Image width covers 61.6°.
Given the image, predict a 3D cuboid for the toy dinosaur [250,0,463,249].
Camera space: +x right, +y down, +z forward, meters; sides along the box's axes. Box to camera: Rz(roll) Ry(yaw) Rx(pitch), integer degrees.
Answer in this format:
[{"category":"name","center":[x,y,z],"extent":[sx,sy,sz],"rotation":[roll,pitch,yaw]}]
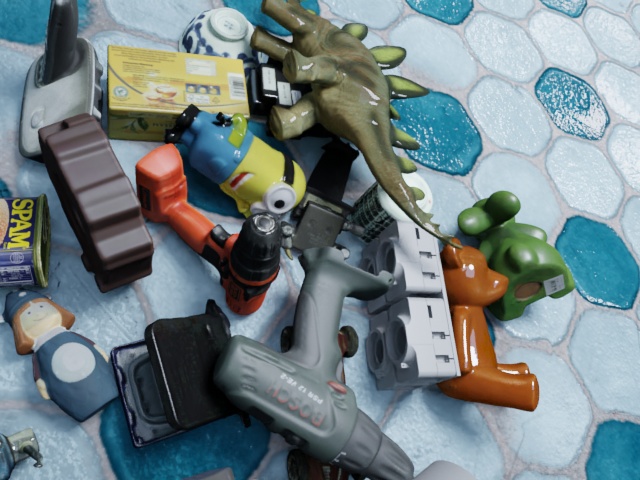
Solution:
[{"category":"toy dinosaur","center":[0.036,-0.186,0.677],"extent":[0.198,0.105,0.471],"rotation":[-3,61,-25]}]

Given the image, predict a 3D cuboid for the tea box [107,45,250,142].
[{"category":"tea box","center":[-0.182,-0.181,0.686],"extent":[0.170,0.068,0.098],"rotation":[0,67,-21]}]

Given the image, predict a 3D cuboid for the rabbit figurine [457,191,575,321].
[{"category":"rabbit figurine","center":[0.248,0.003,0.750],"extent":[0.159,0.121,0.170],"rotation":[42,21,-42]}]

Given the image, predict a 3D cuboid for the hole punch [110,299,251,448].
[{"category":"hole punch","center":[-0.143,0.142,0.555],"extent":[0.115,0.092,0.142],"rotation":[3,59,-55]}]

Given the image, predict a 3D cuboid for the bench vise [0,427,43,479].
[{"category":"bench vise","center":[-0.360,0.158,0.429],"extent":[0.224,0.129,0.240],"rotation":[-20,83,-27]}]

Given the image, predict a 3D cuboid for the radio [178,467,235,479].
[{"category":"radio","center":[-0.135,0.237,0.421],"extent":[0.131,0.229,0.073],"rotation":[-12,70,-23]}]

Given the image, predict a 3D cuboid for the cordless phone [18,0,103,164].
[{"category":"cordless phone","center":[-0.276,-0.179,0.580],"extent":[0.089,0.184,0.146],"rotation":[4,65,-25]}]

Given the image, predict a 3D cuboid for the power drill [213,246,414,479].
[{"category":"power drill","center":[0.017,0.124,0.571],"extent":[0.232,0.086,0.207],"rotation":[26,64,-11]}]

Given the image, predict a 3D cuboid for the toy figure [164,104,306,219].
[{"category":"toy figure","center":[-0.095,-0.097,0.657],"extent":[0.180,0.082,0.089],"rotation":[37,63,-20]}]

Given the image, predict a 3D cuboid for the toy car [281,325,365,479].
[{"category":"toy car","center":[0.006,0.183,0.607],"extent":[0.089,0.053,0.202],"rotation":[7,63,-23]}]

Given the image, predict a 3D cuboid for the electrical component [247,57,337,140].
[{"category":"electrical component","center":[-0.035,-0.204,0.763],"extent":[0.134,0.058,0.115],"rotation":[4,63,-20]}]

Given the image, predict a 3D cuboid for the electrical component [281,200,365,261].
[{"category":"electrical component","center":[-0.002,-0.003,0.680],"extent":[0.102,0.045,0.078],"rotation":[29,101,-13]}]

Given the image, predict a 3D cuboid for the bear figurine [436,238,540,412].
[{"category":"bear figurine","center":[0.201,0.096,0.666],"extent":[0.132,0.120,0.195],"rotation":[4,85,14]}]

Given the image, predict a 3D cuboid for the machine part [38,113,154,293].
[{"category":"machine part","center":[-0.228,-0.035,0.544],"extent":[0.056,0.179,0.179],"rotation":[-24,78,-27]}]

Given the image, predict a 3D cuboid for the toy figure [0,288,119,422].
[{"category":"toy figure","center":[-0.261,0.105,0.532],"extent":[0.154,0.058,0.064],"rotation":[50,23,7]}]

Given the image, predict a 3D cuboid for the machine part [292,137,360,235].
[{"category":"machine part","center":[0.014,-0.076,0.737],"extent":[0.084,0.039,0.139],"rotation":[19,62,-6]}]
